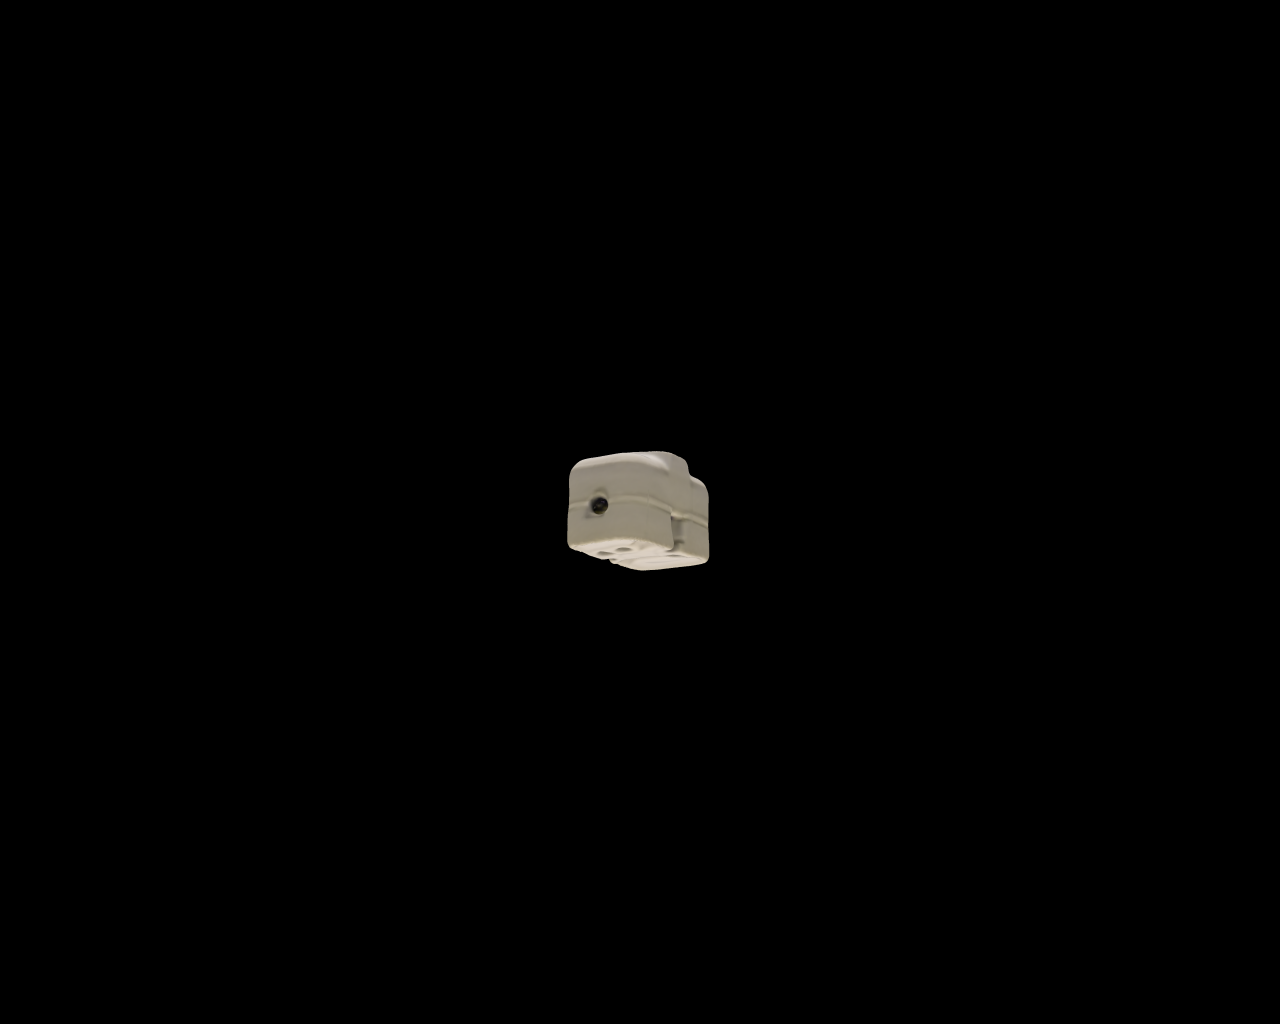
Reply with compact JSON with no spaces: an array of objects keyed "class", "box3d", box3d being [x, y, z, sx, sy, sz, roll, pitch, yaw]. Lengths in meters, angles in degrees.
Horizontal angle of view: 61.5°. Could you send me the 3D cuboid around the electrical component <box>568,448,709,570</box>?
[{"class":"electrical component","box3d":[0.001,-0.003,0.650,0.053,0.059,0.095,-8,-16,31]}]
